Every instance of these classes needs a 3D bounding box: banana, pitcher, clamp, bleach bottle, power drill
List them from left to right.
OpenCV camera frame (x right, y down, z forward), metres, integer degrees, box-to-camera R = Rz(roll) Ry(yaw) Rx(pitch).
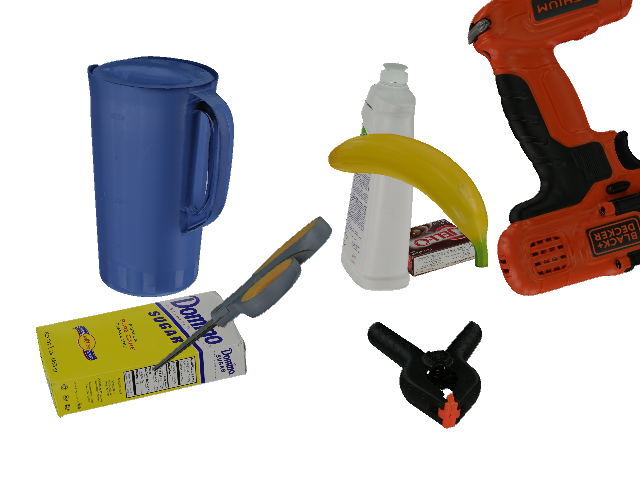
[{"bbox_3d":[-0.171,-0.065,1.126,0.145,0.243,0.149,1,23,-10],"label":"pitcher"},{"bbox_3d":[0.074,-0.075,1.227,0.068,0.251,0.103,-2,23,-18],"label":"bleach bottle"},{"bbox_3d":[0.079,-0.053,0.925,0.037,0.070,0.198,3,28,-47],"label":"banana"},{"bbox_3d":[0.124,0.126,1.070,0.120,0.039,0.171,-10,29,-9],"label":"clamp"},{"bbox_3d":[0.182,-0.073,0.667,0.184,0.187,0.057,-16,-2,-5],"label":"power drill"}]

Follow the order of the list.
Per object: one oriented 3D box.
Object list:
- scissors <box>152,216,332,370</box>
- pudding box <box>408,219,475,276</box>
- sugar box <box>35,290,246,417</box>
[{"bbox_3d":[-0.068,0.056,0.772,0.202,0.016,0.096,-42,10,20],"label":"scissors"},{"bbox_3d":[0.164,0.010,1.605,0.113,0.039,0.090,-17,27,-20],"label":"pudding box"},{"bbox_3d":[-0.165,0.101,0.983,0.176,0.048,0.093,-14,35,-17],"label":"sugar box"}]
